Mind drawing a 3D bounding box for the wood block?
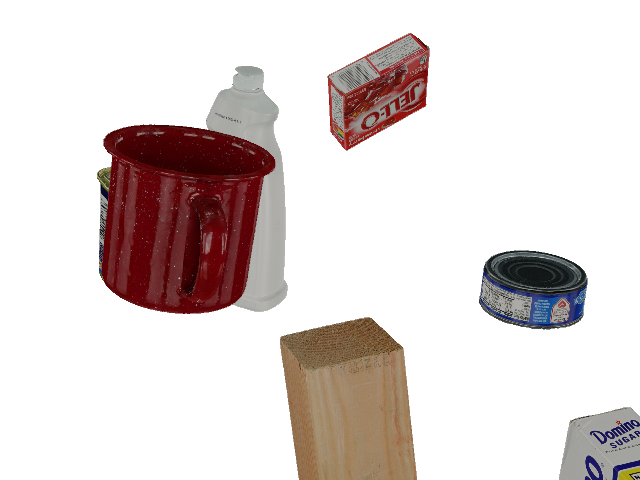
[{"bbox_3d":[0.028,0.185,0.955,0.090,0.206,0.091,-11,17,-15],"label":"wood block"}]

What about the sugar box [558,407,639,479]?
[{"bbox_3d":[0.173,0.167,0.502,0.048,0.093,0.176,-9,28,-21],"label":"sugar box"}]

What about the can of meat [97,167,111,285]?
[{"bbox_3d":[-0.119,-0.010,0.819,0.101,0.084,0.057,-6,27,-27],"label":"can of meat"}]

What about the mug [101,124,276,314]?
[{"bbox_3d":[-0.072,-0.007,0.577,0.093,0.081,0.117,1,22,-24],"label":"mug"}]

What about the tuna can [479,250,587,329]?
[{"bbox_3d":[0.175,0.039,0.877,0.086,0.034,0.086,2,22,-1],"label":"tuna can"}]

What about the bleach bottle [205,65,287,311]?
[{"bbox_3d":[-0.077,-0.056,1.121,0.103,0.251,0.068,18,27,23],"label":"bleach bottle"}]

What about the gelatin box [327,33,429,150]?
[{"bbox_3d":[0.050,-0.126,0.910,0.089,0.030,0.073,-29,-30,-16],"label":"gelatin box"}]
